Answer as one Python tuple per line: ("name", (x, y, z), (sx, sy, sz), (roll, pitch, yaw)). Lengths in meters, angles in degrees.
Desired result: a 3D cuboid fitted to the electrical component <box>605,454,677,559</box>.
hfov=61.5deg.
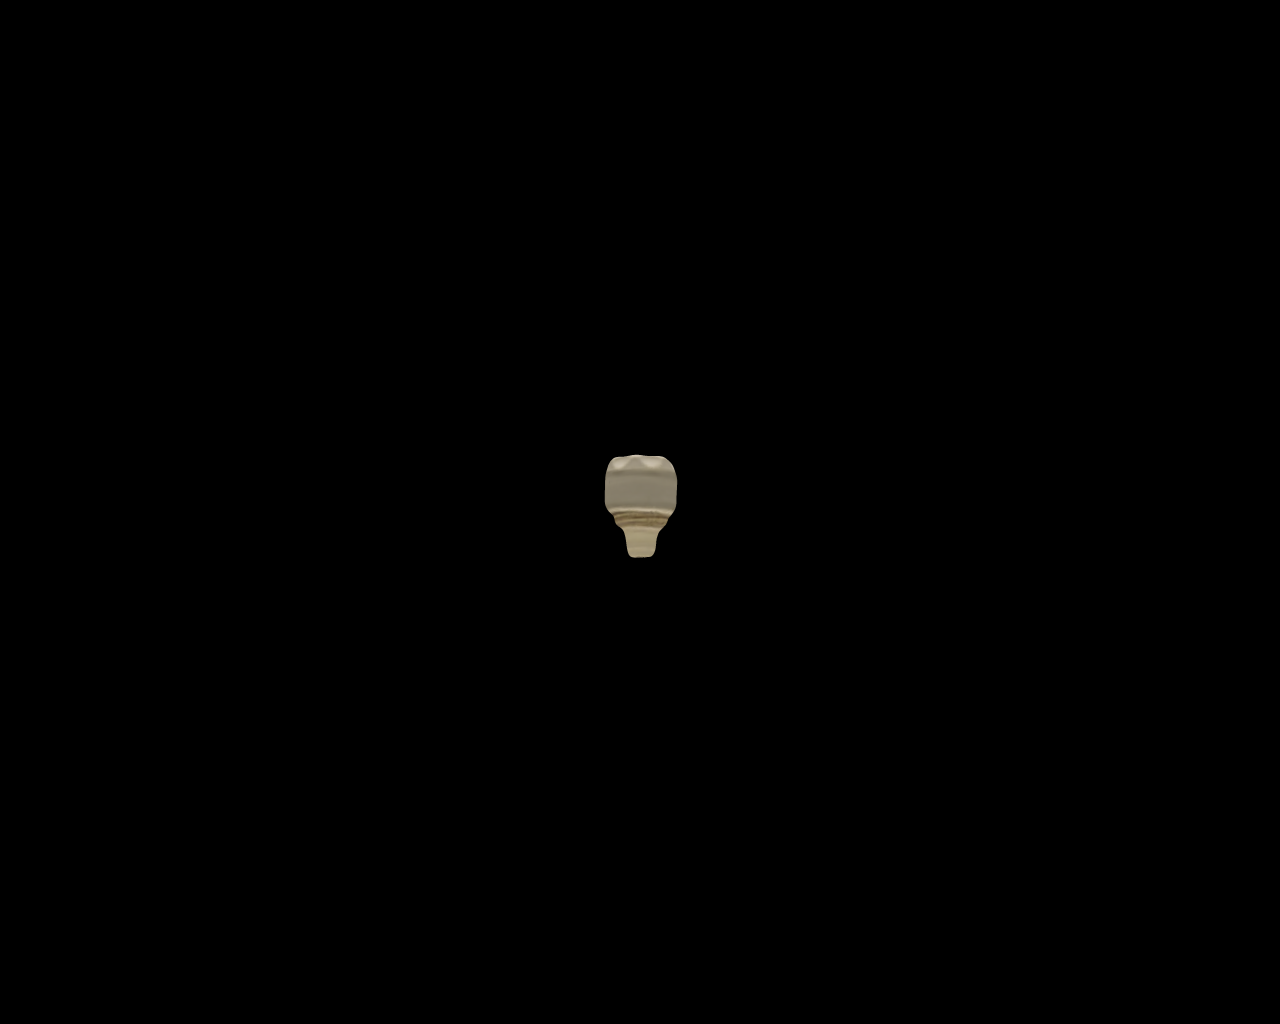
("electrical component", (0.001, -0.003, 0.650), (0.043, 0.062, 0.043), (0, -5, 0))
